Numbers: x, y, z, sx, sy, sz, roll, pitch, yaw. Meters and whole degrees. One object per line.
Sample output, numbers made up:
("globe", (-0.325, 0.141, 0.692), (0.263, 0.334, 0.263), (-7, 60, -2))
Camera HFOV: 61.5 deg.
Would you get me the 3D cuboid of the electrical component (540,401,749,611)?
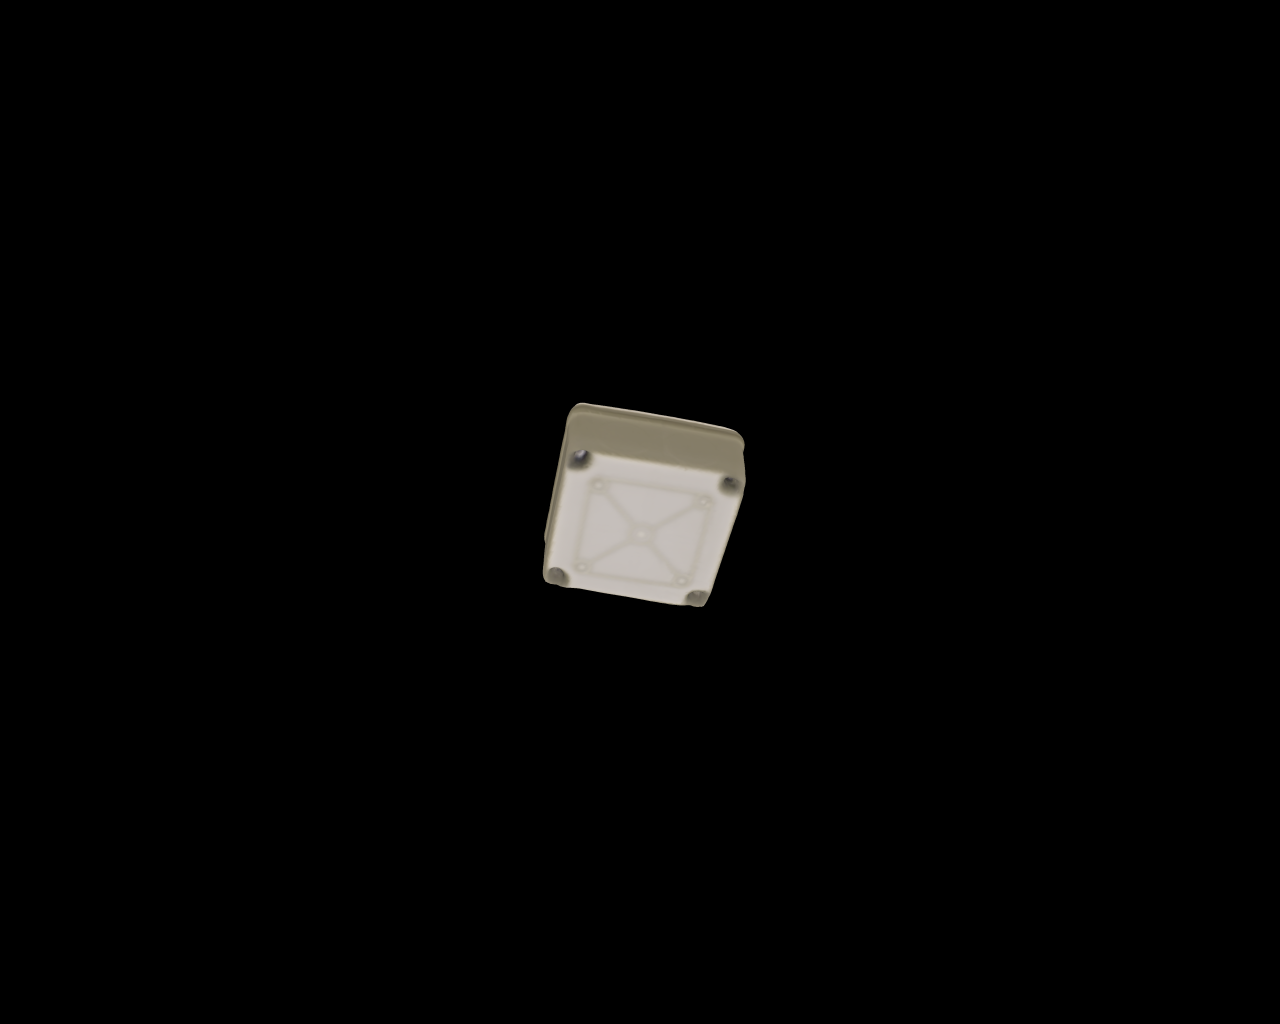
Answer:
("electrical component", (0.001, -0.003, 0.650), (0.109, 0.108, 0.056), (9, 36, -7))
